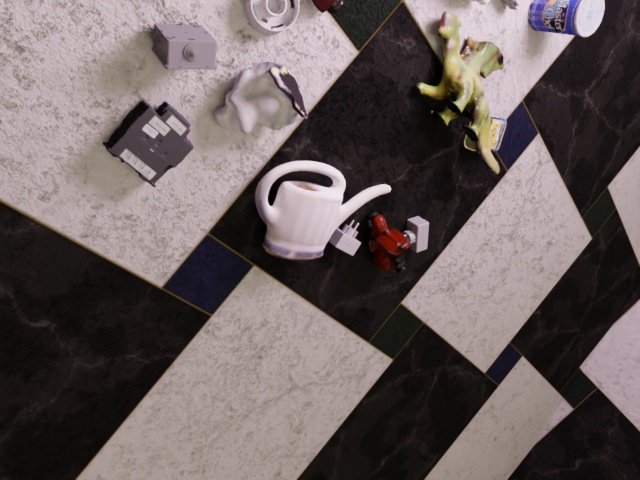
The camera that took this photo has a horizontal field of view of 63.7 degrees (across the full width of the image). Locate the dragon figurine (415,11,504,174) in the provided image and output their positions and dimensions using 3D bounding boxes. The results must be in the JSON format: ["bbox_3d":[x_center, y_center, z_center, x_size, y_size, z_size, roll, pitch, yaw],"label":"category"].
[{"bbox_3d":[0.380,-0.369,1.241,0.404,0.123,0.244,41,79,-33],"label":"dragon figurine"}]

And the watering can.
[{"bbox_3d":[0.003,-0.058,1.150,0.347,0.105,0.221,7,110,-36],"label":"watering can"}]

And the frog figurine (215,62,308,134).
[{"bbox_3d":[-0.118,-0.261,0.988,0.158,0.125,0.135,-22,144,22],"label":"frog figurine"}]
